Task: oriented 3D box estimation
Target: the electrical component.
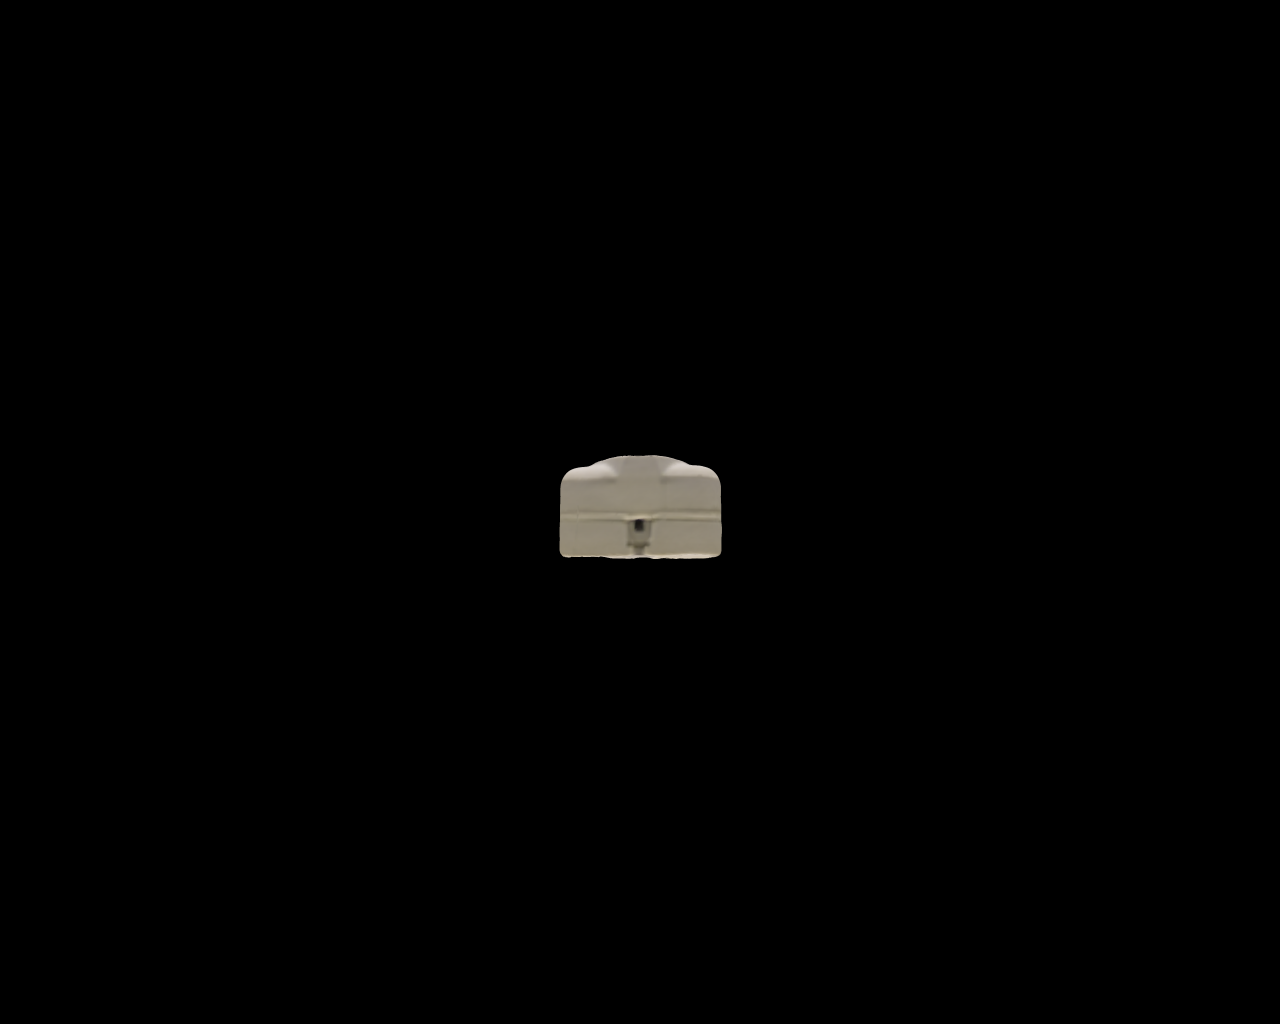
[{"bbox_3d":[0.001,-0.003,0.650,0.095,0.059,0.053,0,-4,2],"label":"electrical component"}]
